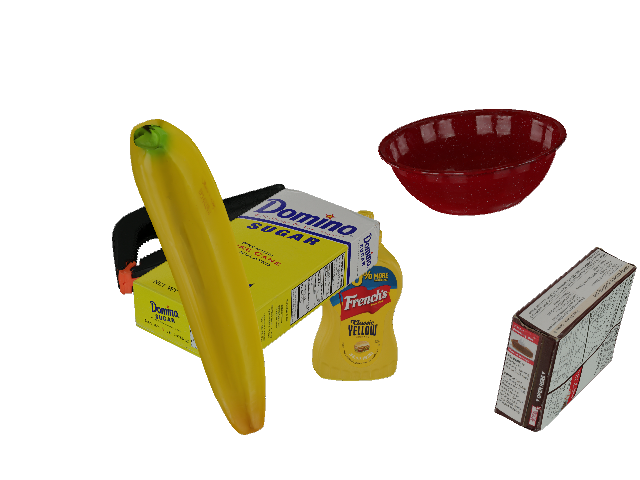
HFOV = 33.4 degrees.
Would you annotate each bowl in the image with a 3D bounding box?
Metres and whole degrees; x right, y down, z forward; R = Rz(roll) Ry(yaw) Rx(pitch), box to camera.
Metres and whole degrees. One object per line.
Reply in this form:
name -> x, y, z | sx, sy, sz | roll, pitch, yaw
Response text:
bowl -> 0.134, -0.064, 0.931 | 0.162, 0.055, 0.162 | -8, 24, 3

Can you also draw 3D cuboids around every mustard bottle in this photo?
mustard bottle -> 0.044, 0.061, 1.206 | 0.096, 0.192, 0.058 | 1, 14, -12

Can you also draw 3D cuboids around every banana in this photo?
banana -> -0.064, 0.012, 0.551 | 0.037, 0.198, 0.069 | -9, 35, 11

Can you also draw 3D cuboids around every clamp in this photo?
clamp -> -0.151, -0.022, 1.060 | 0.165, 0.036, 0.209 | 21, 41, 20

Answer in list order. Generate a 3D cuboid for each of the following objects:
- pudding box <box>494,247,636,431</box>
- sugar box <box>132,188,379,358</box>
pudding box -> 0.172, 0.069, 0.748 | 0.039, 0.090, 0.113 | 27, 42, 31
sugar box -> -0.042, 0.022, 0.778 | 0.093, 0.048, 0.175 | 22, 39, 29
